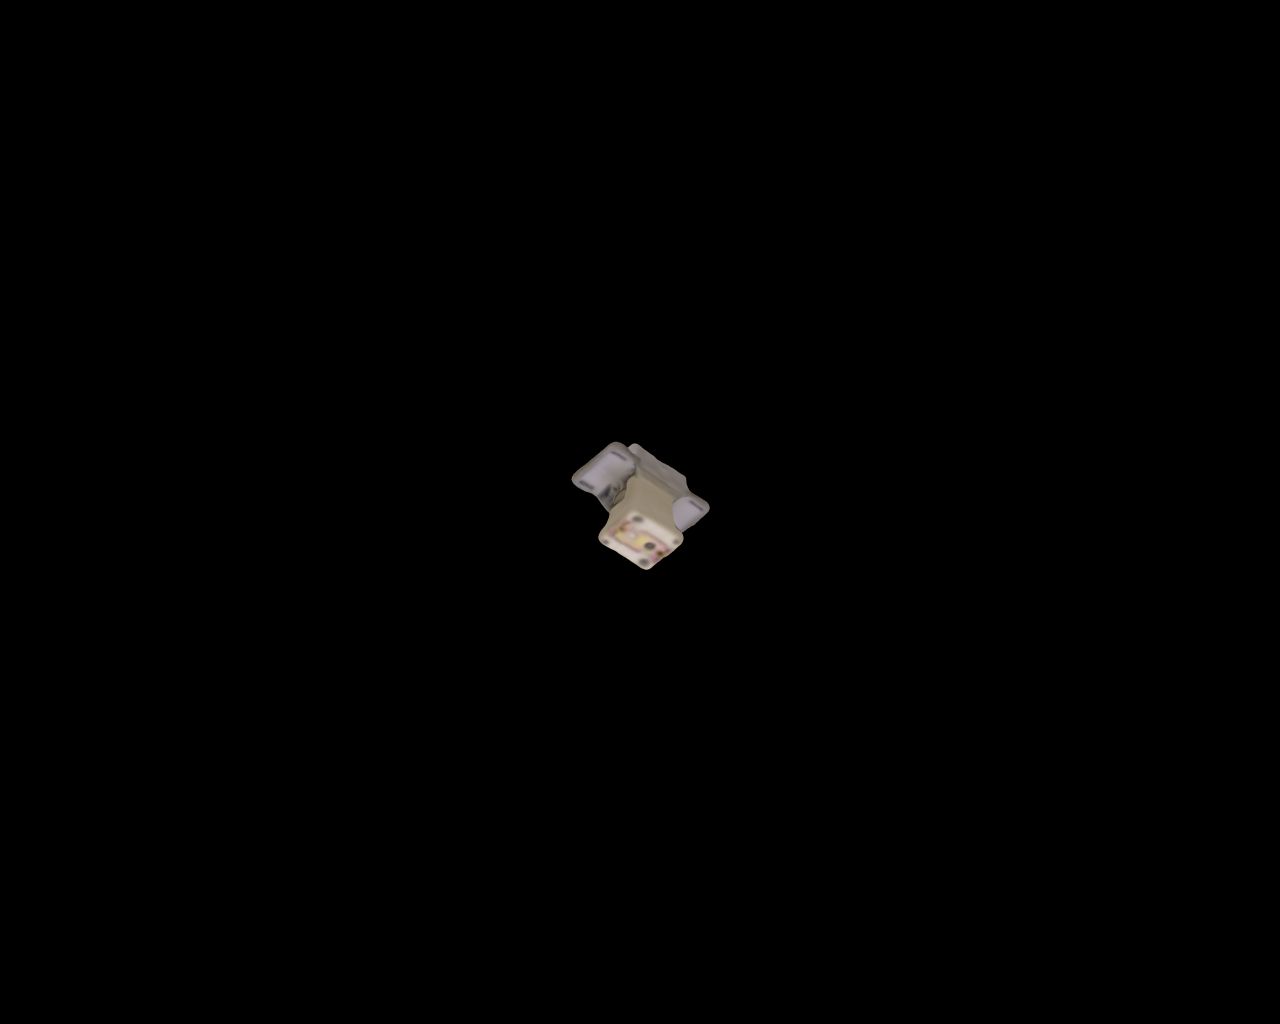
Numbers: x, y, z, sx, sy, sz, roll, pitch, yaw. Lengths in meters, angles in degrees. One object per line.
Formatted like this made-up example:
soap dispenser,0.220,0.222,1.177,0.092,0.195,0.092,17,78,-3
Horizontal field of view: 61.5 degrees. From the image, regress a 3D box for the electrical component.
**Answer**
electrical component,0.001,-0.003,0.650,0.081,0.064,0.042,32,-54,-27
